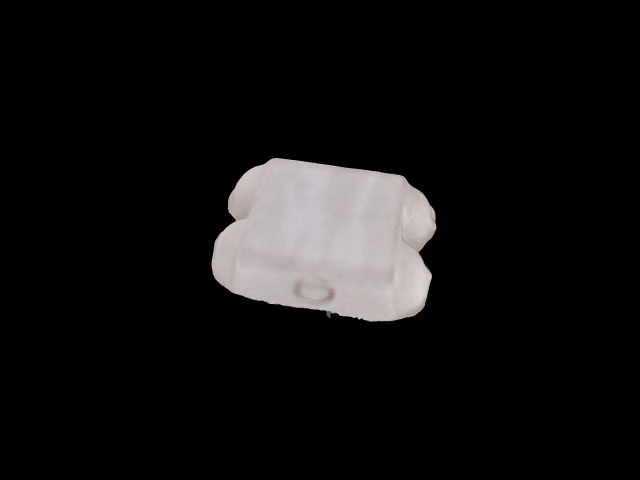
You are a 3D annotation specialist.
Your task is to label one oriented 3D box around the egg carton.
[{"bbox_3d":[0.004,0.001,0.400,0.150,0.069,0.107,8,57,5],"label":"egg carton"}]
